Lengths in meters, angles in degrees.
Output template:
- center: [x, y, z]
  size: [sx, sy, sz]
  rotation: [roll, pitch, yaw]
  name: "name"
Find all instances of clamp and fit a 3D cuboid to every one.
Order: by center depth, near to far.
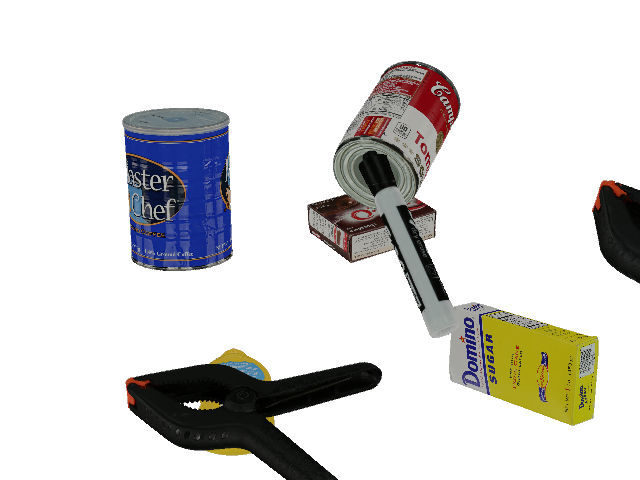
- center: [0.253, 0.018, 0.710]
  size: [0.120, 0.039, 0.171]
  rotation: [-5, 45, -25]
  name: "clamp"
- center: [-0.055, 0.136, 0.877]
  size: [0.210, 0.036, 0.164]
  rotation: [11, 30, 17]
  name: "clamp"

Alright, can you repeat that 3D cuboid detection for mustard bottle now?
- center: [-0.110, 0.194, 1.358]
  size: [0.096, 0.058, 0.191]
  rotation: [-4, 26, -3]
  name: "mustard bottle"

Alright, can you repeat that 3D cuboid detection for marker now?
- center: [0.051, -0.001, 0.629]
  size: [0.020, 0.121, 0.020]
  rotation: [-19, -21, -8]
  name: "marker"

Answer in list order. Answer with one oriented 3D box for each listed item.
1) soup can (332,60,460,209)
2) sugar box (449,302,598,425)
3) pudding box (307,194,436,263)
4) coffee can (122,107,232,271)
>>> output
- center: [0.058, -0.080, 0.803]
  size: [0.069, 0.068, 0.102]
  rotation: [0, 41, 31]
  name: "soup can"
- center: [0.221, 0.133, 1.183]
  size: [0.048, 0.093, 0.177]
  rotation: [-9, 15, -43]
  name: "sugar box"
- center: [0.056, -0.021, 1.159]
  size: [0.113, 0.039, 0.090]
  rotation: [-18, 30, -25]
  name: "pudding box"
- center: [-0.139, -0.052, 1.050]
  size: [0.103, 0.140, 0.103]
  rotation: [0, 18, 0]
  name: "coffee can"
